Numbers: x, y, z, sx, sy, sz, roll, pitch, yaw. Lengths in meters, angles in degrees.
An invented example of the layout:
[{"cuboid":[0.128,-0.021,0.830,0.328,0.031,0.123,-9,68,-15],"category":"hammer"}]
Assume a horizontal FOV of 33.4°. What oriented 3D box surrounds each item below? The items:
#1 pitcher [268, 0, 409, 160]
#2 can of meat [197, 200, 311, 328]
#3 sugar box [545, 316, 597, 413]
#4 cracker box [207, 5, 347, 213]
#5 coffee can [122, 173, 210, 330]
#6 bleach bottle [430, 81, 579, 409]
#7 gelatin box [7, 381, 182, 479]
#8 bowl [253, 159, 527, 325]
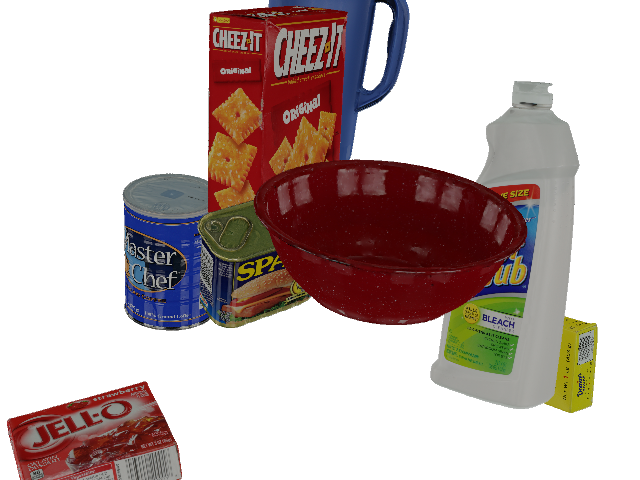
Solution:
[{"cuboid":[0.006,-0.209,1.289,0.144,0.243,0.149,-9,30,-27],"category":"pitcher"},{"cuboid":[-0.049,0.016,0.868,0.102,0.084,0.057,-18,49,-25],"category":"can of meat"},{"cuboid":[0.217,0.118,1.173,0.048,0.093,0.177,-9,16,-42],"category":"sugar box"},{"cuboid":[-0.039,-0.117,1.047,0.072,0.214,0.163,11,18,26],"category":"cracker box"},{"cuboid":[-0.161,0.012,1.155,0.103,0.140,0.103,3,27,-2],"category":"coffee can"},{"cuboid":[0.149,0.000,0.847,0.103,0.251,0.067,13,15,40],"category":"bleach bottle"},{"cuboid":[-0.135,0.122,0.631,0.089,0.030,0.073,-13,27,-18],"category":"gelatin box"},{"cuboid":[0.039,0.005,0.639,0.162,0.055,0.162,4,24,-2],"category":"bowl"}]
